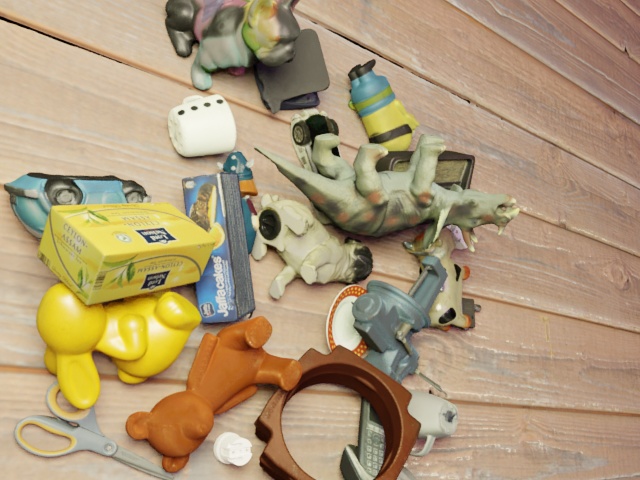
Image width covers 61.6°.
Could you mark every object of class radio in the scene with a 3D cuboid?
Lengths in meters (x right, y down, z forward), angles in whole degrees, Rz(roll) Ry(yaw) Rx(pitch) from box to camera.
[{"bbox_3d":[0.181,-0.097,0.993,0.229,0.073,0.131,-7,111,-36],"label":"radio"}]

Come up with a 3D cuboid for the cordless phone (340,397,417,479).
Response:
[{"bbox_3d":[0.105,0.335,0.867,0.146,0.089,0.184,30,51,-26],"label":"cordless phone"}]

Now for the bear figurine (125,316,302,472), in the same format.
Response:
[{"bbox_3d":[-0.137,0.200,0.695,0.196,0.132,0.120,-48,117,-39],"label":"bear figurine"}]

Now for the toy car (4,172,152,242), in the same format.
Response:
[{"bbox_3d":[-0.296,-0.029,0.662,0.161,0.109,0.102,-3,104,-47],"label":"toy car"}]

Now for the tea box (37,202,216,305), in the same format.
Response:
[{"bbox_3d":[-0.216,0.009,0.620,0.098,0.068,0.169,34,20,21],"label":"tea box"}]

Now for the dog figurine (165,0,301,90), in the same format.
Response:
[{"bbox_3d":[-0.119,-0.322,0.774,0.108,0.219,0.191,-31,98,-39],"label":"dog figurine"}]

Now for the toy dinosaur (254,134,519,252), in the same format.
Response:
[{"bbox_3d":[0.096,-0.065,0.841,0.405,0.131,0.192,-2,110,-12],"label":"toy dinosaur"}]

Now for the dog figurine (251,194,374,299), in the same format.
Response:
[{"bbox_3d":[-0.004,0.000,0.866,0.190,0.121,0.172,-12,89,-51],"label":"dog figurine"}]

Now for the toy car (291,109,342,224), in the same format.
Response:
[{"bbox_3d":[0.006,-0.127,0.917,0.073,0.056,0.201,-15,87,-30],"label":"toy car"}]

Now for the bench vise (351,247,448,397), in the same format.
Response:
[{"bbox_3d":[0.150,0.123,0.896,0.240,0.129,0.223,-53,122,-19],"label":"bench vise"}]

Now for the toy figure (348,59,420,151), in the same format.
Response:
[{"bbox_3d":[0.108,-0.238,0.999,0.089,0.082,0.180,-38,110,-15],"label":"toy figure"}]

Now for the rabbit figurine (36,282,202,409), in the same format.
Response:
[{"bbox_3d":[-0.257,0.104,0.631,0.162,0.122,0.173,-53,145,1],"label":"rabbit figurine"}]

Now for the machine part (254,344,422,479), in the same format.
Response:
[{"bbox_3d":[0.024,0.270,0.766,0.201,0.087,0.201,32,56,11],"label":"machine part"}]

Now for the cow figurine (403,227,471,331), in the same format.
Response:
[{"bbox_3d":[0.218,0.065,1.006,0.127,0.086,0.195,16,71,-38],"label":"cow figurine"}]

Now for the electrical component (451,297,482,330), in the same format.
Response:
[{"bbox_3d":[0.288,0.148,1.070,0.094,0.021,0.063,9,74,-34],"label":"electrical component"}]

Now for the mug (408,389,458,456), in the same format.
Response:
[{"bbox_3d":[0.173,0.304,0.900,0.080,0.107,0.109,34,60,-23],"label":"mug"}]

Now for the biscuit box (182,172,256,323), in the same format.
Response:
[{"bbox_3d":[-0.138,0.011,0.740,0.063,0.059,0.202,-19,103,-73],"label":"biscuit box"}]

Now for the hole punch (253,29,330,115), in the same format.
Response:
[{"bbox_3d":[-0.053,-0.279,0.903,0.116,0.092,0.142,-13,89,-8],"label":"hole punch"}]

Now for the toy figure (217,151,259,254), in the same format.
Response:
[{"bbox_3d":[-0.124,-0.054,0.803,0.064,0.058,0.154,3,81,-15],"label":"toy figure"}]
